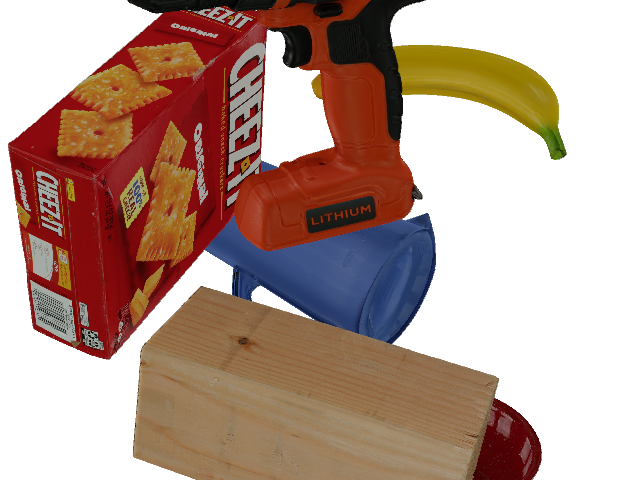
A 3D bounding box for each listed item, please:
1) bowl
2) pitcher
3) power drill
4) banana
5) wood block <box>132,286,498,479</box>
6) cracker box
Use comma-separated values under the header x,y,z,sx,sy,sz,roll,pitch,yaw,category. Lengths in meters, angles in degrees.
x,y,z,sx,sy,sz,roll,pitch,yaw,category
0.103,0.190,0.904,0.162,0.055,0.162,0,28,0,bowl
-0.021,0.011,1.058,0.243,0.145,0.149,27,29,27,pitcher
-0.012,-0.088,0.572,0.184,0.188,0.057,-12,37,-18,power drill
0.094,-0.116,0.797,0.198,0.069,0.037,15,-36,16,banana
-0.003,0.112,0.674,0.206,0.090,0.090,16,29,14,wood block
-0.114,-0.048,0.730,0.072,0.164,0.213,22,45,16,cracker box
